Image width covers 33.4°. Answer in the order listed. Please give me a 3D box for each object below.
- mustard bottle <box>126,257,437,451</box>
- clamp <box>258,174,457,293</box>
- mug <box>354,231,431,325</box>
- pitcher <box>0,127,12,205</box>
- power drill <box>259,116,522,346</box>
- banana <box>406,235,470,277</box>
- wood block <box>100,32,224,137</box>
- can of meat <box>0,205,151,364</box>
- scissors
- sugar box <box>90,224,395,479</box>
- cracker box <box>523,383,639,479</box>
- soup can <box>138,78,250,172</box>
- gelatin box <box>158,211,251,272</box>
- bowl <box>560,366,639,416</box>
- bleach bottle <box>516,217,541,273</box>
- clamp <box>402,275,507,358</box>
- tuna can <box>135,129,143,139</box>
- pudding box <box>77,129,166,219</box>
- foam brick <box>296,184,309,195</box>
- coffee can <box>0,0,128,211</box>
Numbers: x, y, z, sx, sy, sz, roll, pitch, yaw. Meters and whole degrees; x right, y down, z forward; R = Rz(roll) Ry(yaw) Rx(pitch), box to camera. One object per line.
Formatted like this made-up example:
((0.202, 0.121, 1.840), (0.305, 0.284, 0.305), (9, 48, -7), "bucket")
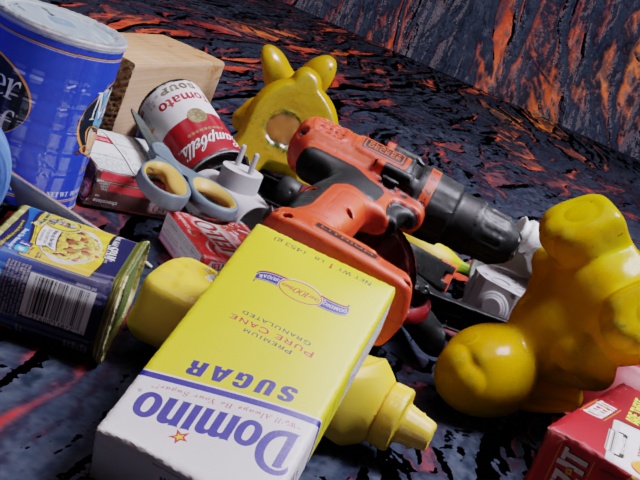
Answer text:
((-0.017, 0.076, 0.654), (0.192, 0.058, 0.096), (26, 5, 13), "mustard bottle")
((0.030, -0.010, 0.999), (0.209, 0.036, 0.165), (27, 0, -18), "clamp")
((0.026, 0.034, 0.792), (0.117, 0.093, 0.081), (26, 21, 18), "mug")
((-0.306, -0.098, 0.718), (0.149, 0.145, 0.243), (-15, 38, -29), "pitcher")
((0.043, -0.005, 0.724), (0.184, 0.057, 0.187), (26, 29, 5), "power drill")
((0.072, -0.011, 1.094), (0.198, 0.037, 0.069), (37, 2, 38), "banana")
((-0.196, -0.165, 1.135), (0.090, 0.091, 0.205), (26, 17, 14), "wood block")
((-0.157, 0.024, 0.649), (0.084, 0.057, 0.102), (19, 17, -5), "can of meat")
((-0.119, -0.064, 0.915), (0.096, 0.016, 0.202), (22, 19, -17), "scissors")
((-0.034, 0.070, 0.559), (0.093, 0.048, 0.176), (24, 39, 9), "sugar box")
((0.242, 0.179, 0.641), (0.214, 0.072, 0.163), (29, 16, 27), "cracker box")
((-0.118, -0.092, 0.989), (0.068, 0.069, 0.102), (3, 44, -48), "soup can")
((-0.077, 0.010, 0.837), (0.073, 0.030, 0.089), (11, 19, -31), "gelatin box")
((0.251, 0.115, 0.881), (0.162, 0.055, 0.162), (20, 16, -6), "bowl")
((0.277, 0.057, 0.972), (0.250, 0.068, 0.102), (34, 16, -9), "bleach bottle")
((0.072, 0.052, 0.882), (0.172, 0.039, 0.120), (25, 10, 32), "clamp")
((-0.145, -0.095, 1.077), (0.086, 0.034, 0.086), (20, 16, -6), "tuna can")
((-0.176, -0.060, 0.923), (0.089, 0.039, 0.114), (12, 21, -37), "pudding box")
((-0.006, 0.001, 0.875), (0.051, 0.078, 0.053), (20, 16, -1), "foam brick")
((-0.218, -0.104, 0.823), (0.102, 0.140, 0.103), (20, 16, -6), "coffee can")
